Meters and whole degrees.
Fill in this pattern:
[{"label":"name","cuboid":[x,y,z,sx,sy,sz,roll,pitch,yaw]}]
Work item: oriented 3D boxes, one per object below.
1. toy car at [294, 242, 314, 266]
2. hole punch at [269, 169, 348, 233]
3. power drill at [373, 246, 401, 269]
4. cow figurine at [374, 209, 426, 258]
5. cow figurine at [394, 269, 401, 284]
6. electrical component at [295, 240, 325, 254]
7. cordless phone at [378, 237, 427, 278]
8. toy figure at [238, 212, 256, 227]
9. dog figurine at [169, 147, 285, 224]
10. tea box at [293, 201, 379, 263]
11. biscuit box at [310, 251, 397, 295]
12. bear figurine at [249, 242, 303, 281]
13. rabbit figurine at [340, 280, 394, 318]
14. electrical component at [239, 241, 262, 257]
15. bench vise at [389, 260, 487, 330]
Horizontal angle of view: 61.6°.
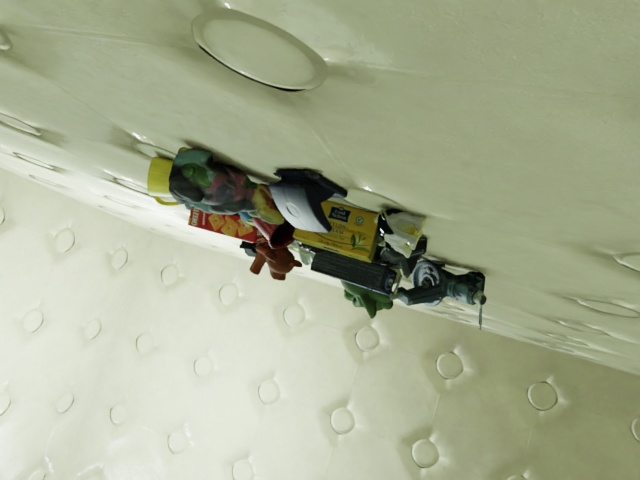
[{"label":"toy car","cuboid":[-0.027,0.009,1.412,0.074,0.056,0.201,-4,142,12]},{"label":"hole punch","cuboid":[-0.029,-0.074,0.995,0.115,0.092,0.142,29,170,-39]},{"label":"power drill","cuboid":[0.098,0.011,1.340,0.232,0.086,0.207,16,179,33]},{"label":"cow figurine","cuboid":[0.149,-0.013,1.065,0.098,0.068,0.167,23,169,6]},{"label":"cow figurine","cuboid":[0.144,0.072,1.550,0.195,0.085,0.127,26,-174,-5]},{"label":"electrical component","cuboid":[-0.002,-0.003,1.246,0.078,0.045,0.102,-9,-155,-40]},{"label":"cordless phone","cuboid":[0.146,0.004,1.223,0.184,0.088,0.146,28,174,9]},{"label":"toy figure","cuboid":[-0.150,-0.071,1.282,0.089,0.082,0.180,22,168,-4]},{"label":"dog figurine","cuboid":[-0.168,-0.100,1.069,0.219,0.108,0.191,13,168,7]},{"label":"tea box","cuboid":[0.040,-0.022,1.138,0.170,0.098,0.068,14,172,16]},{"label":"biscuit box","cuboid":[0.078,0.073,1.276,0.203,0.062,0.059,16,175,33]},{"label":"bear figurine","cuboid":[-0.124,0.071,1.525,0.120,0.131,0.196,15,-167,-17]},{"label":"rabbit figurine","cuboid":[0.111,0.130,1.385,0.170,0.121,0.159,33,-167,-51]},{"label":"electrical component","cuboid":[-0.195,0.014,1.639,0.048,0.075,0.119,7,163,19]},{"label":"bench vise","cuboid":[0.287,0.126,1.340,0.240,0.128,0.224,-10,-147,-29]}]
